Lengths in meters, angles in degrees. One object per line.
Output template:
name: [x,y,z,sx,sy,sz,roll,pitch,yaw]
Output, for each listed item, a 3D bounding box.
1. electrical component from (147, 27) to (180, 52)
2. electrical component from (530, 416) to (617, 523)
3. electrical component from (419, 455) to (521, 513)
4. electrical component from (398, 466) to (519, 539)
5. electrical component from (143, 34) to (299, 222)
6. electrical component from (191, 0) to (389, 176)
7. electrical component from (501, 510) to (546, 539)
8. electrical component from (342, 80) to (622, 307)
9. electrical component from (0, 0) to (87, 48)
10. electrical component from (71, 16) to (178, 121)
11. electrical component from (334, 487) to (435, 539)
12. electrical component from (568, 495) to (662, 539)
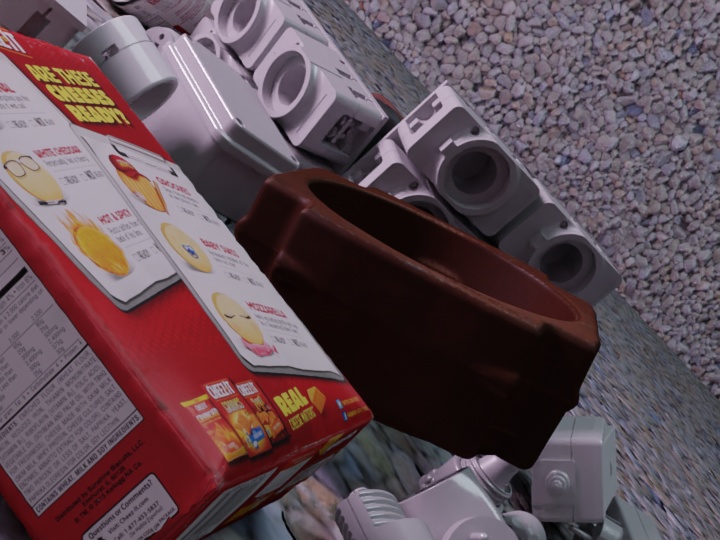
electrical component: [-0.135,-0.148,0.787,0.045,0.045,0.055,56,16,29]
electrical component: [0.157,0.147,0.793,0.096,0.061,0.061,-18,106,-75]
electrical component: [0.069,0.124,0.625,0.048,0.062,0.048,45,14,-14]
electrical component: [0.055,0.138,0.518,0.077,0.043,0.079,63,-12,9]
electrical component: [-0.100,-0.096,0.727,0.078,0.057,0.113,31,21,-51]
electrical component: [-0.070,-0.139,0.818,0.060,0.105,0.186,19,30,-44]
electrical component: [0.098,0.166,0.664,0.035,0.035,0.061,53,11,18]
electrical component: [0.087,-0.026,0.766,0.186,0.105,0.060,43,15,-23]
electrical component: [-0.232,-0.182,0.545,0.186,0.060,0.105,40,16,-32]
electrical component: [-0.145,-0.119,0.659,0.047,0.055,0.055,53,14,3]
electrical component: [0.015,0.131,0.478,0.043,0.043,0.081,33,20,-48]
electrical component: [0.184,0.204,0.800,0.076,0.047,0.083,33,16,-10]
